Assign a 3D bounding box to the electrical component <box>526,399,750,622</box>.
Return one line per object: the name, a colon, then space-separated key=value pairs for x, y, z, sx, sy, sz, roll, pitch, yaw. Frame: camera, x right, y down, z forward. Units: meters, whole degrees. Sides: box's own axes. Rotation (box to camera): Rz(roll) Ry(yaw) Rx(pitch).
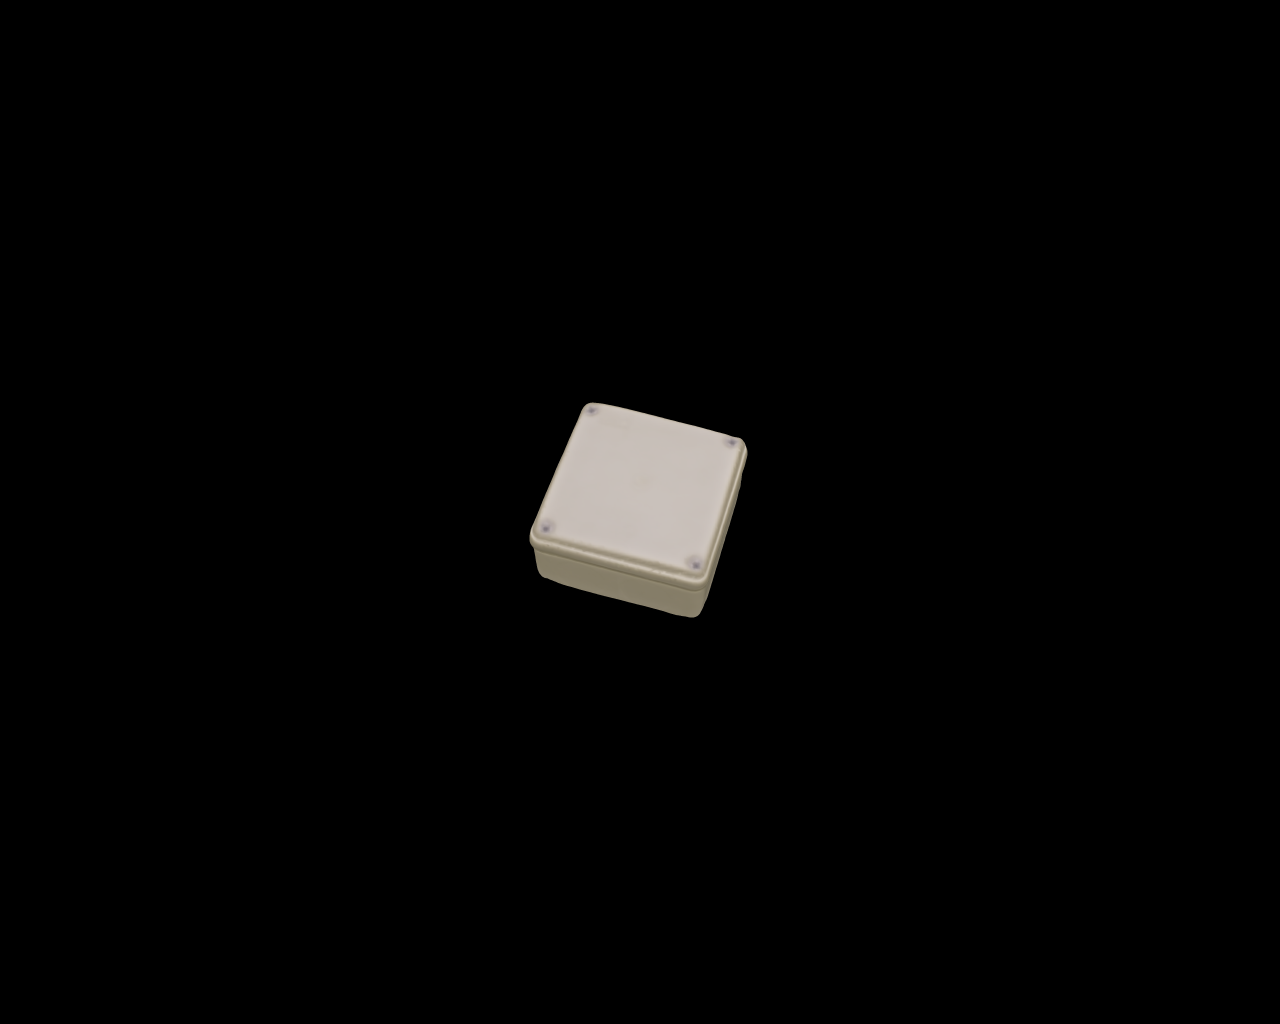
electrical component: x=0.001 y=-0.003 z=0.650 sx=0.109 sy=0.109 sz=0.056 roll=15 pitch=-32 yaw=9
